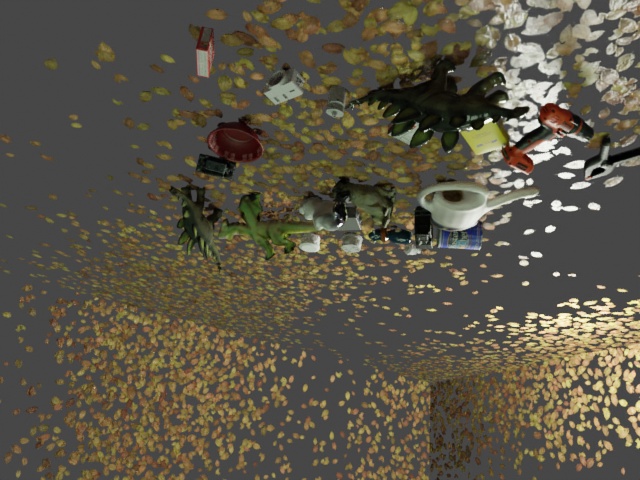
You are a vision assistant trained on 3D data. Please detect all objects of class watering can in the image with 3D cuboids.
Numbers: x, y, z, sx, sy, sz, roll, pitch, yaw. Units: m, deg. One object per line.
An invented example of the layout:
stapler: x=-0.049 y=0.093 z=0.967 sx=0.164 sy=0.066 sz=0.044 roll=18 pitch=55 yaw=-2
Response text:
watering can: x=0.470 y=-0.109 z=1.583 sx=0.348 sy=0.106 sz=0.220 roll=3 pitch=154 yaw=7

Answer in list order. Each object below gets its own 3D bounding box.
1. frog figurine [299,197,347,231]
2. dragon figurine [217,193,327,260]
frog figurine: x=0.005 y=-0.087 z=1.722 sx=0.159 sy=0.141 sz=0.120 roll=-8 pitch=131 yaw=26
dragon figurine: x=-0.191 y=-0.065 z=1.830 sx=0.407 sy=0.125 sz=0.239 roll=-22 pitch=122 yaw=27
